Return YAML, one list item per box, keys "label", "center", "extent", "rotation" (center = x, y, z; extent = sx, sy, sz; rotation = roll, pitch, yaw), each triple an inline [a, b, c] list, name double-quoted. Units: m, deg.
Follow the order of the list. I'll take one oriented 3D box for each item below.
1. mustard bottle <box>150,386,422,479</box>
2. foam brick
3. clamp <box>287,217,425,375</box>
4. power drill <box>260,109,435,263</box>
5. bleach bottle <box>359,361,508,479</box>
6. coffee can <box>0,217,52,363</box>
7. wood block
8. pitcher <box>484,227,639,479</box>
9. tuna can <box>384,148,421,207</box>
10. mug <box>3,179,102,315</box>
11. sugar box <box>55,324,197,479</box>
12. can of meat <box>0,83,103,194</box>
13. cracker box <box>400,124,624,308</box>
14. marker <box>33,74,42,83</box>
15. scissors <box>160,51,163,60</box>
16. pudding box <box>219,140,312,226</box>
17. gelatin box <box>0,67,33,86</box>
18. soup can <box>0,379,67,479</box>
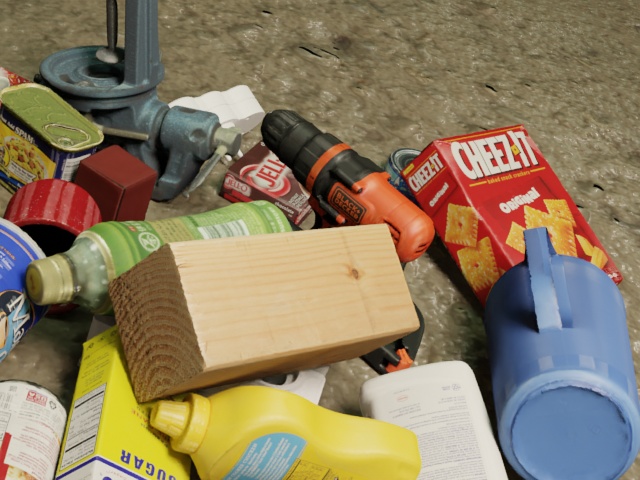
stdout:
- label: "mustard bottle"
  center: [-0.030, 0.150, 0.762]
  extent: [0.191, 0.096, 0.058]
  rotation: [21, 38, -22]
- label: "foam brick"
  center: [-0.190, -0.037, 0.969]
  extent: [0.053, 0.078, 0.051]
  rotation: [34, 36, 15]
- label: "clamp"
  center: [0.054, 0.050, 1.035]
  extent: [0.164, 0.036, 0.210]
  rotation: [1, 41, -31]
- label: "power drill"
  center: [-0.006, 0.001, 0.930]
  extent: [0.185, 0.188, 0.057]
  rotation: [42, 38, 23]
- label: "bleach bottle"
  center: [0.096, 0.211, 0.803]
  extent: [0.102, 0.068, 0.251]
  rotation: [-15, 44, 6]
- label: "coffee can"
  center: [-0.268, 0.057, 0.763]
  extent: [0.103, 0.103, 0.140]
  rotation: [25, 33, 2]
- label: "wood block"
  center: [-0.037, 0.050, 0.783]
  extent: [0.205, 0.090, 0.091]
  rotation: [-5, 73, -42]
- label: "pitcher"
  center: [0.203, 0.101, 0.912]
  extent: [0.149, 0.145, 0.242]
  rotation: [33, 20, -2]
- label: "tuna can"
  center: [0.115, -0.071, 1.248]
  extent: [0.086, 0.034, 0.086]
  rotation: [16, 34, -12]
- label: "mug"
  center: [-0.216, 0.008, 0.888]
  extent: [0.117, 0.093, 0.081]
  rotation: [35, 23, -24]
- label: "sugar box"
  center: [-0.132, 0.148, 0.738]
  extent: [0.093, 0.048, 0.176]
  rotation: [48, 19, -31]
- label: "can of meat"
  center: [-0.256, -0.081, 0.983]
  extent: [0.102, 0.084, 0.057]
  rotation: [38, 35, 20]
- label: "cracker box"
  center: [0.208, -0.015, 1.140]
  extent: [0.163, 0.072, 0.214]
  rotation: [-14, 68, -43]
- label: "marker"
  center: [-0.244, -0.148, 1.119]
  extent: [0.121, 0.020, 0.020]
  rotation: [23, 33, 3]
- label: "scissors"
  center: [-0.220, -0.174, 1.200]
  extent: [0.096, 0.016, 0.202]
  rotation: [11, 35, -18]
- label: "pudding box"
  center: [-0.042, -0.062, 1.132]
  extent: [0.090, 0.039, 0.113]
  rotation: [29, 34, 8]
- label: "gelatin box"
  center: [-0.335, -0.145, 1.072]
  extent: [0.073, 0.030, 0.089]
  rotation: [26, 32, 3]
- label: "soup can"
  center: [-0.208, 0.150, 0.702]
  extent: [0.068, 0.069, 0.102]
  rotation: [16, 33, -12]
